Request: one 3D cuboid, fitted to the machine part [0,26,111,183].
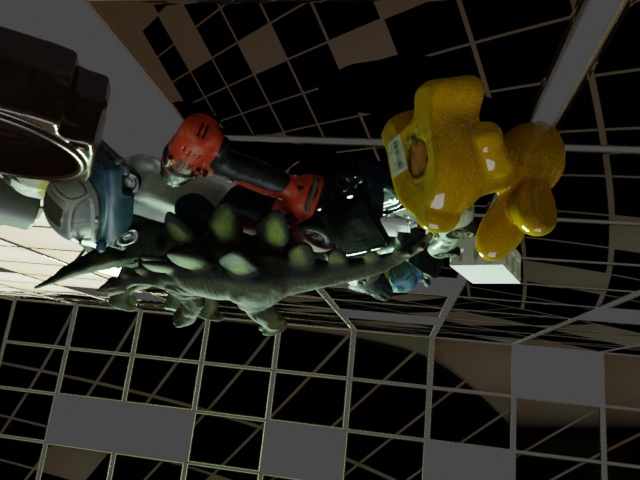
[{"bbox_3d":[-0.328,-0.131,0.546,0.201,0.087,0.201,13,162,-23],"label":"machine part"}]

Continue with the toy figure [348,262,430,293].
[{"bbox_3d":[0.138,0.067,1.125,0.180,0.082,0.089,-4,-153,4],"label":"toy figure"}]

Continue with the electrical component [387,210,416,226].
[{"bbox_3d":[0.124,-0.048,0.769,0.063,0.021,0.094,21,161,3],"label":"electrical component"}]

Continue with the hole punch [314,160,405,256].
[{"bbox_3d":[0.055,-0.053,0.710,0.115,0.092,0.142,54,153,-13],"label":"hole punch"}]

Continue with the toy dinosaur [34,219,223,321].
[{"bbox_3d":[-0.253,0.028,0.905,0.131,0.192,0.404,7,171,31],"label":"toy dinosaur"}]

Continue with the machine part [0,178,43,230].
[{"bbox_3d":[-0.561,-0.073,0.886,0.243,0.079,0.079,18,161,-38],"label":"machine part"}]

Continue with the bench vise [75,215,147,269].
[{"bbox_3d":[-0.362,0.014,1.021,0.240,0.129,0.224,32,138,-25],"label":"bench vise"}]

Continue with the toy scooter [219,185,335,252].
[{"bbox_3d":[-0.067,-0.004,0.815,0.184,0.075,0.135,20,138,9],"label":"toy scooter"}]

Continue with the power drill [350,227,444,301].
[{"bbox_3d":[0.118,0.038,0.967,0.232,0.086,0.207,36,153,-29],"label":"power drill"}]

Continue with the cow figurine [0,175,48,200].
[{"bbox_3d":[-0.389,-0.104,0.722,0.098,0.068,0.167,22,159,-18],"label":"cow figurine"}]

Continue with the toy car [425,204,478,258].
[{"bbox_3d":[0.181,-0.026,0.759,0.056,0.073,0.201,2,165,4],"label":"toy car"}]

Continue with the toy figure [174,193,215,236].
[{"bbox_3d":[-0.165,-0.008,0.784,0.064,0.058,0.154,44,164,31],"label":"toy figure"}]

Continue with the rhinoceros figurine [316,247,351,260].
[{"bbox_3d":[-0.002,-0.003,0.880,0.073,0.112,0.190,-4,-172,-40],"label":"rhinoceros figurine"}]

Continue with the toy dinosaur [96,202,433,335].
[{"bbox_3d":[-0.090,0.041,0.699,0.472,0.105,0.198,-5,147,13],"label":"toy dinosaur"}]

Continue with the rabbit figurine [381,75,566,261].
[{"bbox_3d":[0.165,-0.070,0.503,0.173,0.162,0.122,-7,159,-24],"label":"rabbit figurine"}]

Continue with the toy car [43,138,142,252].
[{"bbox_3d":[-0.301,-0.048,0.700,0.109,0.103,0.161,42,135,16],"label":"toy car"}]
